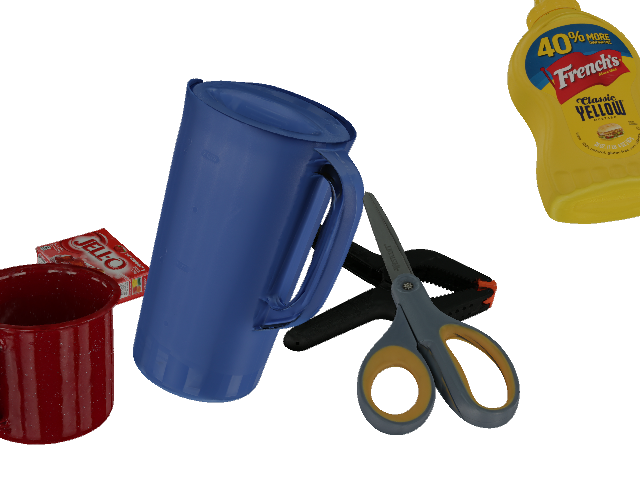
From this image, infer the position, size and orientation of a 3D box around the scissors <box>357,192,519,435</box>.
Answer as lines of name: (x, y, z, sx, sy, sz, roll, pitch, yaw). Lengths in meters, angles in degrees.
scissors: (0.039, 0.042, 0.629, 0.096, 0.016, 0.202, -22, 45, -18)

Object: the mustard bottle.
mustard bottle: (0.188, -0.107, 0.771, 0.096, 0.191, 0.058, -9, -29, -3)

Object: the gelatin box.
gelatin box: (-0.209, 0.027, 0.983, 0.073, 0.030, 0.089, -18, 40, -36)

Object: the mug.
mug: (-0.171, 0.072, 0.632, 0.093, 0.081, 0.117, 12, 24, 22)

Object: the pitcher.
pitcher: (-0.062, 0.006, 0.834, 0.145, 0.243, 0.149, 15, 21, -7)

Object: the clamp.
clamp: (0.062, 0.052, 1.022, 0.210, 0.164, 0.036, 9, -44, 2)
